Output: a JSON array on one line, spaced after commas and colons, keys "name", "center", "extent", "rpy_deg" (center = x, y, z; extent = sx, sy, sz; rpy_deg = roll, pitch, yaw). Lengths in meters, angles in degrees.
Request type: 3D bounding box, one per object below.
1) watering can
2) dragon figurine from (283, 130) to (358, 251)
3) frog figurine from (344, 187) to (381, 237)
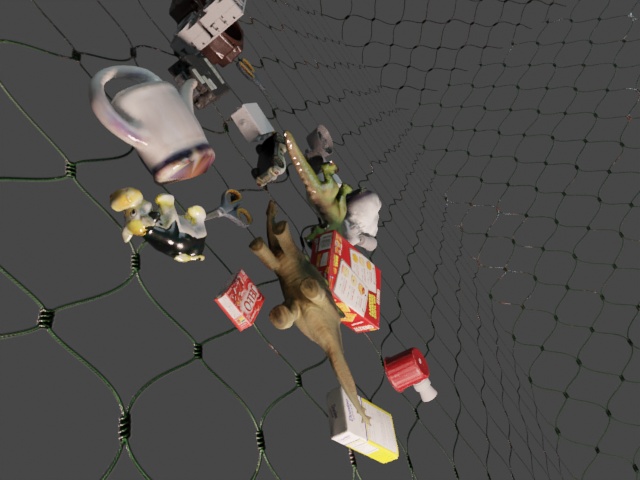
[{"name": "watering can", "center": [-0.267, -0.217, 0.936], "extent": [0.224, 0.103, 0.352], "rpy_deg": [58, 22, -4]}, {"name": "dragon figurine", "center": [0.004, -0.066, 1.306], "extent": [0.403, 0.121, 0.249], "rpy_deg": [46, 34, -41]}, {"name": "frog figurine", "center": [0.137, -0.075, 1.598], "extent": [0.139, 0.122, 0.158], "rpy_deg": [-34, 103, -36]}]
